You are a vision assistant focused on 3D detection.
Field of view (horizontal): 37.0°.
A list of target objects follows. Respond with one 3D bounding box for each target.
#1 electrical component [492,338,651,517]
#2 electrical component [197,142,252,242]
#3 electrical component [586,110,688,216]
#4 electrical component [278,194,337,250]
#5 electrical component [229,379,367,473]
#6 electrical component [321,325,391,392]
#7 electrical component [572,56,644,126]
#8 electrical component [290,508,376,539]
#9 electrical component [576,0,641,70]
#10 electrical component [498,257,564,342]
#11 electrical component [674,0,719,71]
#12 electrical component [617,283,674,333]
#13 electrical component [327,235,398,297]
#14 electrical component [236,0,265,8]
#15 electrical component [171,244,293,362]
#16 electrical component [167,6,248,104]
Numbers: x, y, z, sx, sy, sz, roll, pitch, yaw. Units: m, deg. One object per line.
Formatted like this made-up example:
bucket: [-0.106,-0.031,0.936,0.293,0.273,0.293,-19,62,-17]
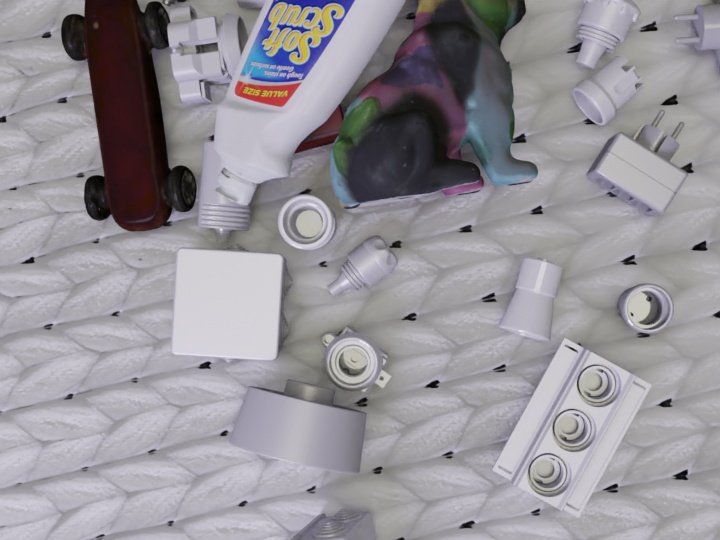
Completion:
electrical component: [0.171,0.126,0.878,0.079,0.063,0.121,29,91,2]
electrical component: [-0.112,-0.064,0.901,0.043,0.043,0.081,5,91,3]
electrical component: [0.237,-0.094,0.884,0.066,0.047,0.076,32,91,2]
electrical component: [-0.043,-0.039,0.892,0.045,0.055,0.045,0,90,2]
electrical component: [-0.046,0.122,0.869,0.108,0.108,0.060,13,84,3]
electrical component: [-0.005,0.075,0.890,0.066,0.055,0.048,35,92,2]
electrical component: [0.206,-0.149,0.890,0.046,0.040,0.040,-40,88,-3]
electrical component: [-0.015,0.248,0.870,0.048,0.100,0.099,-11,89,15]
electrical component: [0.199,-0.197,0.888,0.048,0.048,0.062,24,98,2]
electrical component: [0.145,0.022,0.891,0.044,0.044,0.065,16,86,2]
electrical component: [0.298,-0.200,0.882,0.079,0.044,0.077,-3,90,2]
electrical component: [0.233,0.031,0.884,0.040,0.046,0.040,0,90,3]
electrical component: [0.000,0.000,0.900,0.061,0.035,0.035,-37,88,4]
electrical component: [-0.078,-0.252,0.873,0.062,0.096,0.061,1,90,3]
electrical component: [-0.107,0.028,0.898,0.100,0.048,0.099,4,90,3]
electrical component: [-0.123,-0.181,0.895,0.057,0.058,0.078,-8,89,6]
